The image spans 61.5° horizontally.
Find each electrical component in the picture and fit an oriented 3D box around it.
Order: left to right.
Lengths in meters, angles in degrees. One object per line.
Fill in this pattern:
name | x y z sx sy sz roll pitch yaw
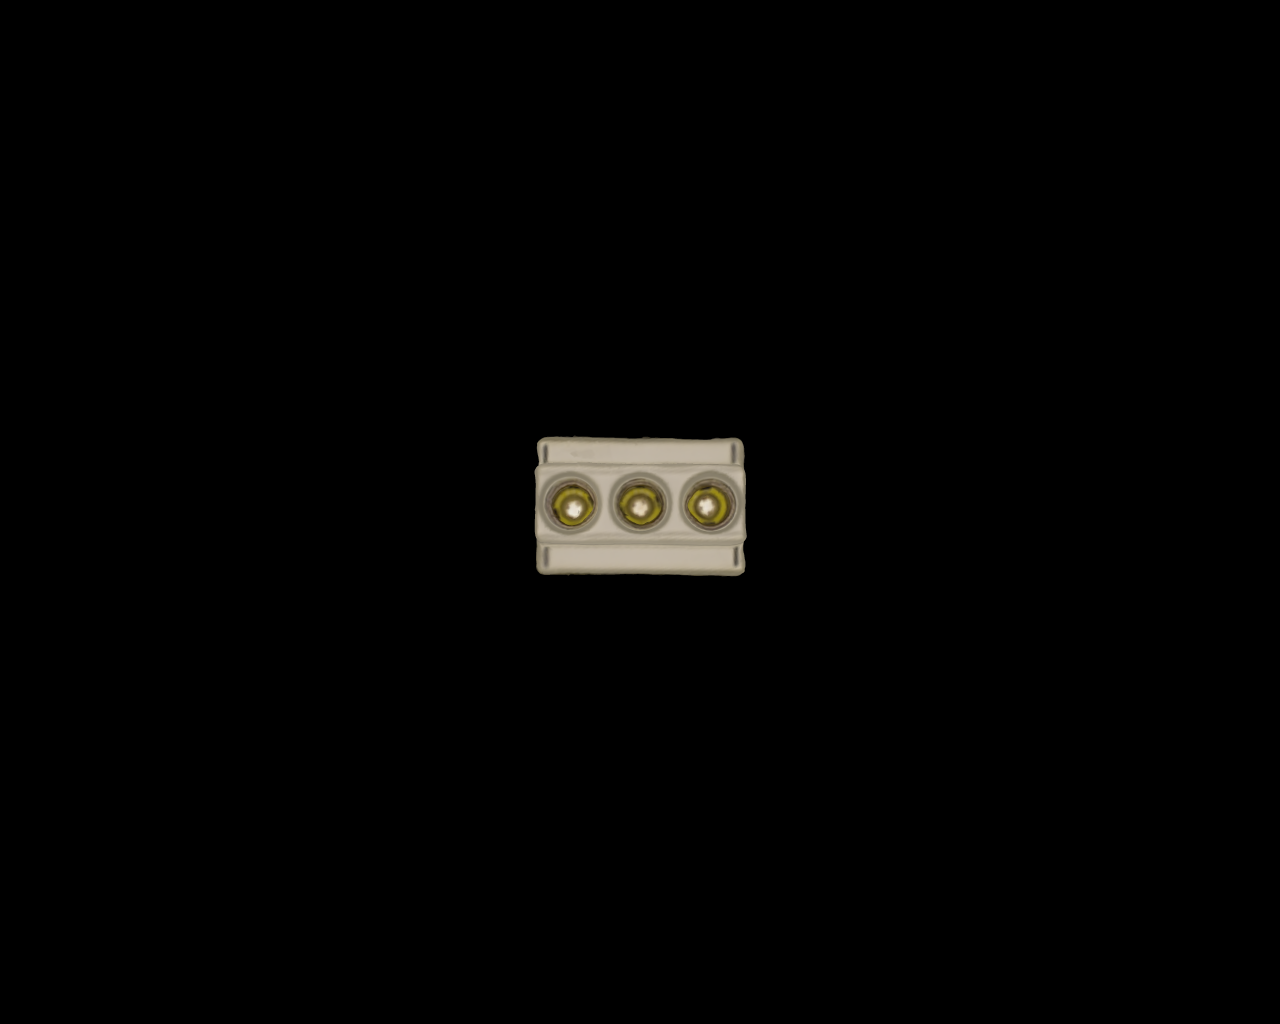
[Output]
electrical component | 0.001 -0.003 0.650 0.121 0.078 0.063 0 -4 0
